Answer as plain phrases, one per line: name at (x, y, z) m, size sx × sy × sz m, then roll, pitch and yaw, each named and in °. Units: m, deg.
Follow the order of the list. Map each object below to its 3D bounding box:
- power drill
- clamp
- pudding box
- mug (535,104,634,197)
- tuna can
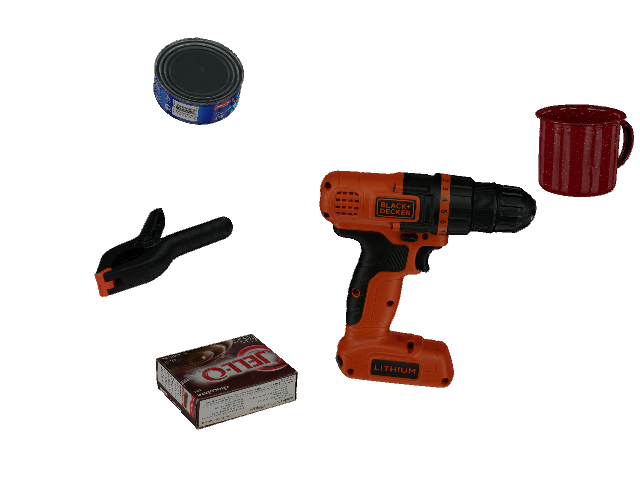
power drill at (0.087, 0.032, 0.933) m, size 0.184 × 0.188 × 0.057 m, roll 5°, pitch 16°, yaw 6°
clamp at (-0.179, 0.010, 1.196) m, size 0.120 × 0.039 × 0.171 m, roll -3°, pitch 29°, yaw 30°
pudding box at (-0.092, 0.136, 1.044) m, size 0.113 × 0.039 × 0.090 m, roll -14°, pitch 27°, yaw -30°
mug at (0.285, -0.097, 1.138) m, size 0.117 × 0.081 × 0.093 m, roll -11°, pitch 22°, yaw -26°
tuna can at (-0.118, -0.153, 1.031) m, size 0.086 × 0.086 × 0.034 m, roll 0°, pitch -34°, yaw -12°
